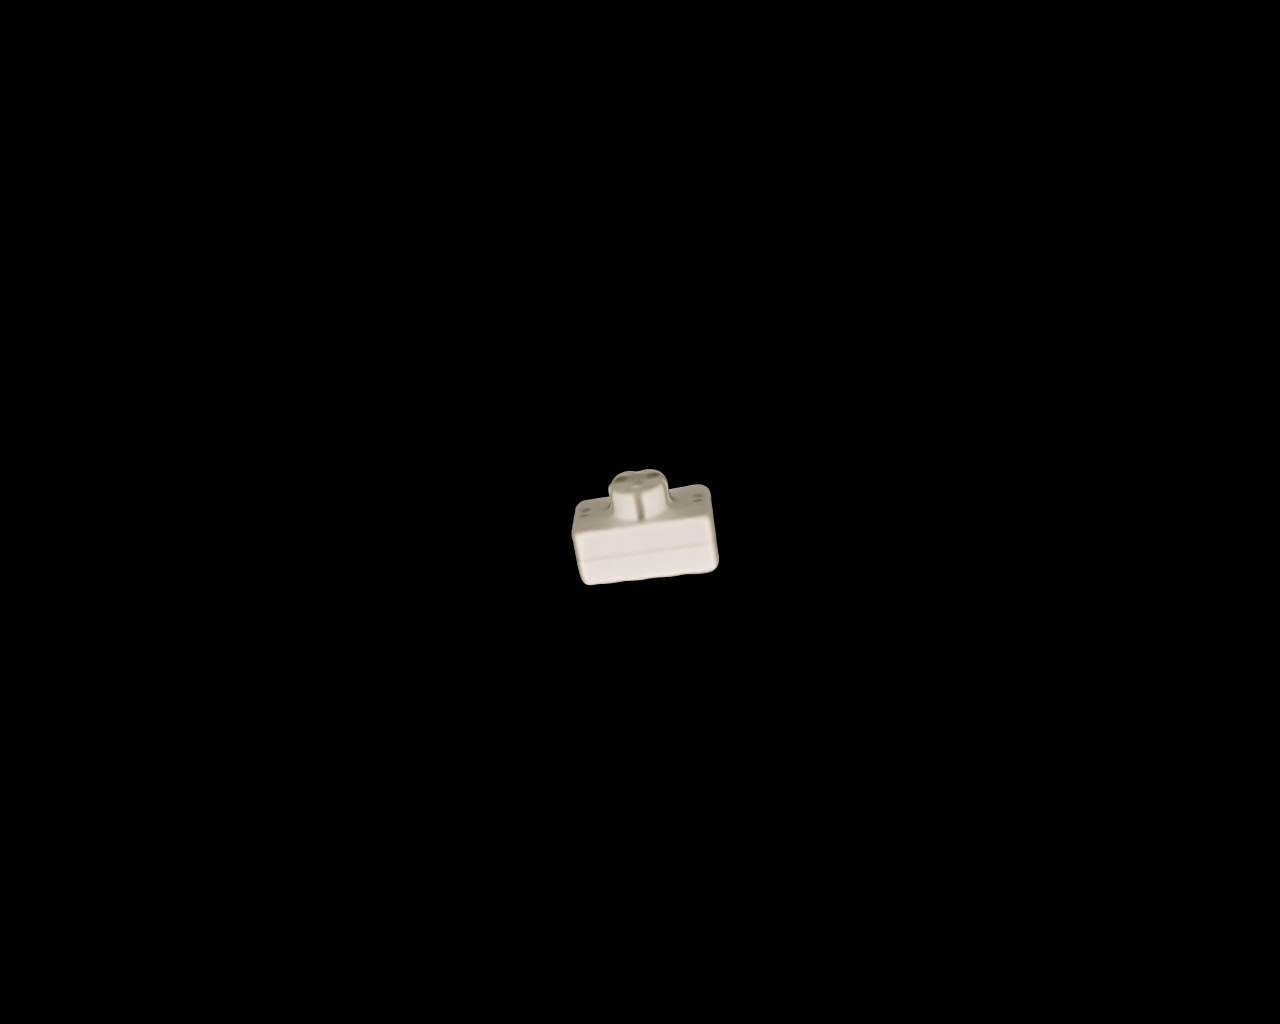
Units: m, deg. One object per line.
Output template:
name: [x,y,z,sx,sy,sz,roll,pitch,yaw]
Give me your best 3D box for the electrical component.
electrical component: [0.001,-0.003,0.650,0.083,0.075,0.047,-8,24,3]
